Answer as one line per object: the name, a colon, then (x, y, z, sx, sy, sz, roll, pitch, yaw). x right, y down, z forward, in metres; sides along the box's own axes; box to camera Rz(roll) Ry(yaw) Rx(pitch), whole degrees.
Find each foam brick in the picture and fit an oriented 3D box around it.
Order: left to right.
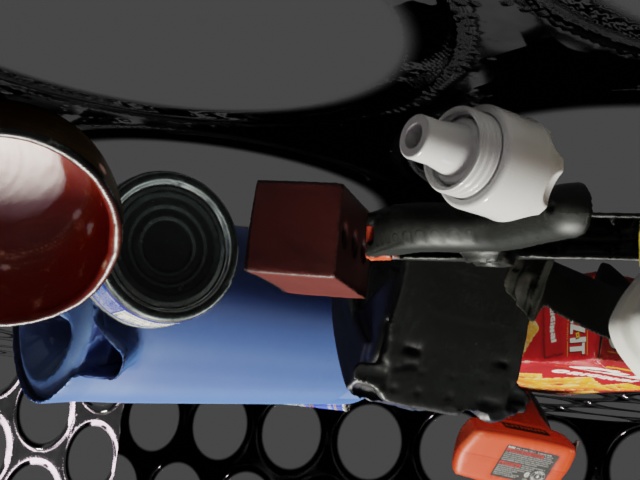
foam brick: (-0.004, 0.001, 0.604, 0.051, 0.053, 0.078, 4, 170, 16)

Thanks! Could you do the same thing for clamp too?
clamp: (0.088, -0.006, 0.547, 0.172, 0.039, 0.120, -4, 165, 32)

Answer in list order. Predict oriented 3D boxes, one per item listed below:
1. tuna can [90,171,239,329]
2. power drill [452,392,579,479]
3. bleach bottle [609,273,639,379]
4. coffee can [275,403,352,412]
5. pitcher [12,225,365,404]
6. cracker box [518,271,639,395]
tuna can: (-0.089, 0.005, 0.591, 0.086, 0.086, 0.034, 12, 166, -27)
power drill: (0.137, 0.132, 0.949, 0.184, 0.057, 0.187, 14, -151, -15)
bleach bottle: (0.211, 0.009, 0.401, 0.068, 0.102, 0.251, 44, 164, -2)
coffee can: (-0.035, 0.118, 1.093, 0.140, 0.103, 0.103, 5, 169, 9)
pitcher: (-0.075, 0.043, 0.718, 0.242, 0.149, 0.145, 10, 154, -34)
cracker box: (0.210, 0.081, 0.834, 0.164, 0.072, 0.214, 11, 168, -25)
